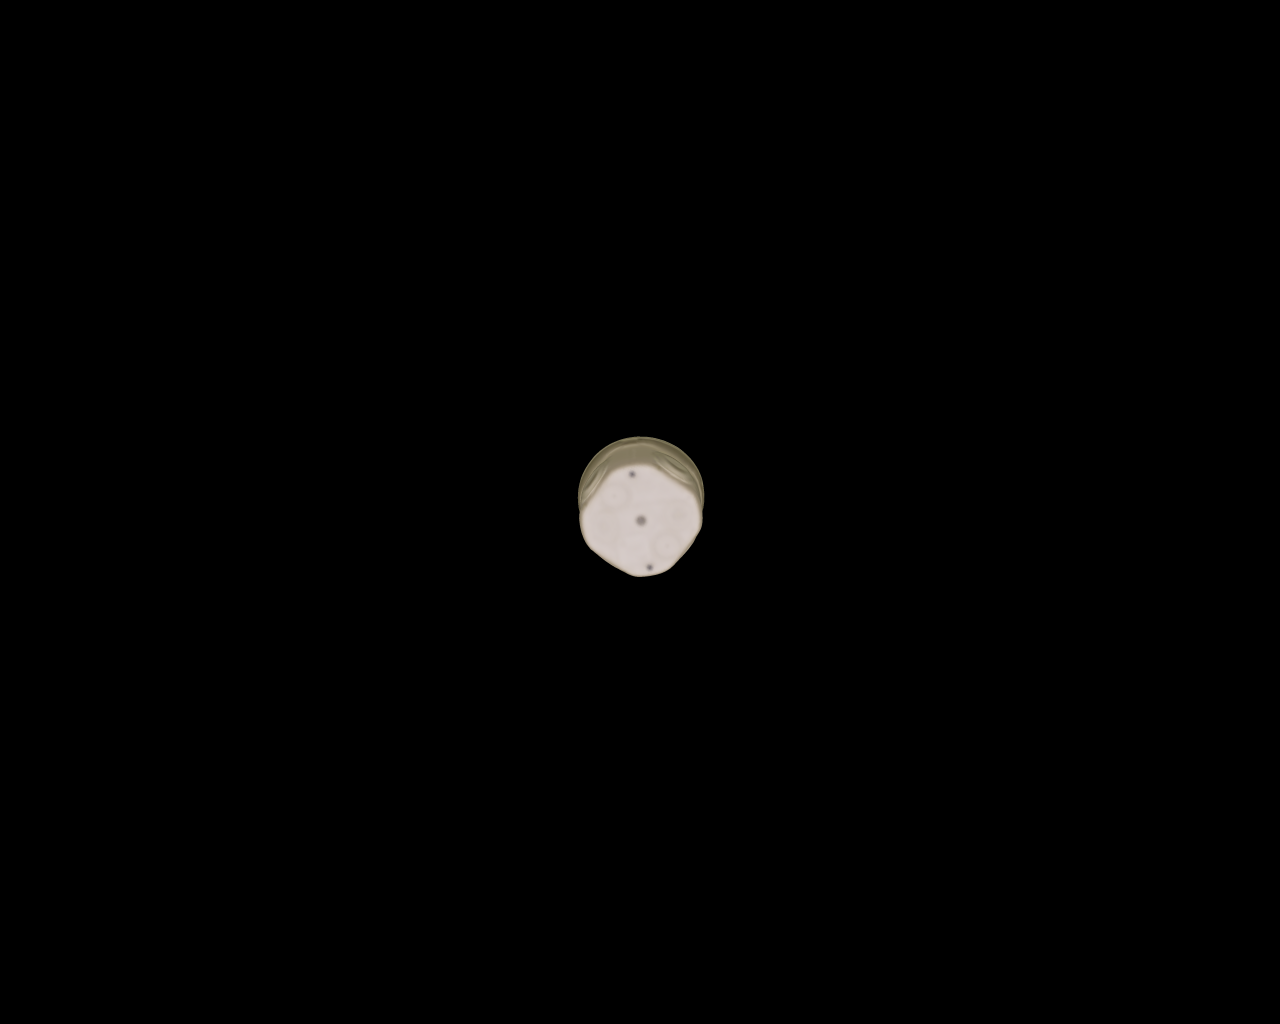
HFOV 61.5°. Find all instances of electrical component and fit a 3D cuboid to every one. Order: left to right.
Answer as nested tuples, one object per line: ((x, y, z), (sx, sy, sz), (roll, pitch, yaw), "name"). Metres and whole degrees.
((0.001, -0.003, 0.650), (0.080, 0.080, 0.051), (0, 20, 0), "electrical component")
